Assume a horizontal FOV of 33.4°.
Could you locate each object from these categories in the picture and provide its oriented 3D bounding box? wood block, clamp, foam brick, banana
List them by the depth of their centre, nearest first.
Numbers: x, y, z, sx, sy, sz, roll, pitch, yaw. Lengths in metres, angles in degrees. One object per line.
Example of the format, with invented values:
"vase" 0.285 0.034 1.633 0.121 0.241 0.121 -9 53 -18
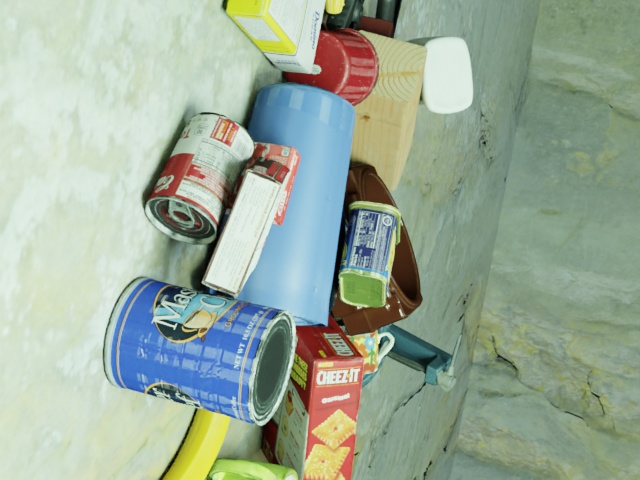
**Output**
"banana" -0.133 0.214 1.122 0.069 0.037 0.197 54 47 -45
"clamp" 0.036 -0.287 1.316 0.164 0.036 0.210 -18 122 -78
"wood block" 0.075 -0.162 1.377 0.206 0.091 0.090 93 16 -62
"foam brick" 0.066 -0.251 1.394 0.078 0.051 0.053 74 31 -74
"clamp" 0.085 -0.271 1.477 0.120 0.039 0.171 0 99 -77

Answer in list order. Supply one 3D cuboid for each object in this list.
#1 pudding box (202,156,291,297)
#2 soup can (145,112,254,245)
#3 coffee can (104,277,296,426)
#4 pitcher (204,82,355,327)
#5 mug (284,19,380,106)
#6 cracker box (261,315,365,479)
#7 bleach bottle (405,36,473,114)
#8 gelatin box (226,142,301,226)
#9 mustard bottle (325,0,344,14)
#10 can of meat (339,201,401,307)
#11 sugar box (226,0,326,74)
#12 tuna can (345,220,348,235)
"pudding box" -0.065 -0.014 0.960 0.090 0.039 0.113 -70 180 -78
"soup can" -0.106 -0.056 0.958 0.068 0.068 0.102 76 30 -55
"coffee can" -0.104 0.097 0.943 0.102 0.140 0.103 12 90 -73
"pitcher" -0.030 -0.032 1.120 0.149 0.145 0.243 134 -32 -80
"mug" 0.006 -0.207 1.210 0.081 0.093 0.117 -18 87 -65
"cracker box" -0.011 0.205 1.303 0.164 0.072 0.214 -133 -135 -61
"bleach bottle" 0.140 -0.230 1.492 0.251 0.068 0.102 -147 -129 -76
"gelatin box" -0.070 -0.059 1.036 0.030 0.089 0.073 47 57 -67
"mustard bottle" 0.018 -0.345 1.180 0.096 0.058 0.192 -50 148 -52
"can of meat" 0.053 0.018 1.161 0.102 0.057 0.084 83 17 -66
"sugar box" -0.042 -0.240 1.083 0.176 0.048 0.093 39 61 -75
"tuna can" -0.008 0.002 1.227 0.033 0.086 0.086 14 88 -60
